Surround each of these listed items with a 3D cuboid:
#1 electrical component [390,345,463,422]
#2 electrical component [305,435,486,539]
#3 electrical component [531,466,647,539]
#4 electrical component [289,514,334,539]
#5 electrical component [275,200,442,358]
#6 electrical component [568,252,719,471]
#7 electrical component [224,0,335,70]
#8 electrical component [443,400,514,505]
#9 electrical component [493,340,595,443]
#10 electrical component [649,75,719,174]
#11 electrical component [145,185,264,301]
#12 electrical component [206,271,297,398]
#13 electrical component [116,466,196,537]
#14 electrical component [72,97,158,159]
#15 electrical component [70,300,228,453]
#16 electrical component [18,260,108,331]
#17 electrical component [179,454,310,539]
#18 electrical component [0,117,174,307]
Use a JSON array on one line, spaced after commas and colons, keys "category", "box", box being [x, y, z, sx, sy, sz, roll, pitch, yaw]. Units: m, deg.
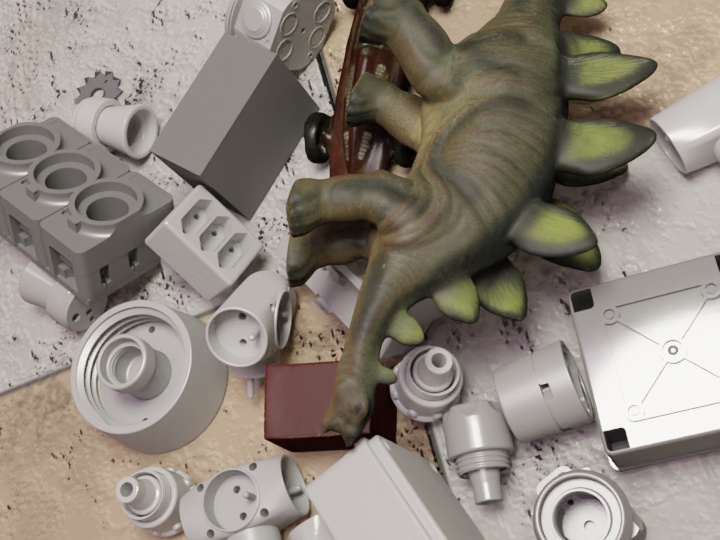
[{"category": "electrical component", "box": [0.046, 0.069, 0.697, 0.048, 0.062, 0.048, 2, 66, -5]}, {"category": "electrical component", "box": [0.033, 0.163, 0.644, 0.056, 0.109, 0.108, -40, 61, 6]}, {"category": "electrical component", "box": [0.135, 0.150, 0.639, 0.058, 0.057, 0.078, -40, 62, 3]}, {"category": "electrical component", "box": [-0.025, 0.198, 0.672, 0.079, 0.043, 0.077, -20, 66, -21]}, {"category": "electrical component", "box": [0.000, 0.000, 0.740, 0.121, 0.079, 0.063, 44, 118, 28]}, {"category": "electrical component", "box": [0.192, 0.056, 0.653, 0.109, 0.056, 0.108, -16, 65, 15]}, {"category": "electrical component", "box": [-0.062, -0.196, 0.835, 0.051, 0.080, 0.080, 35, 85, 23]}, {"category": "electrical component", "box": [0.077, 0.117, 0.682, 0.043, 0.043, 0.062, -14, 66, 15]}, {"category": "electrical component", "box": [0.115, 0.078, 0.677, 0.047, 0.055, 0.055, -23, 64, 15]}, {"category": "electrical component", "box": [0.243, -0.088, 0.697, 0.077, 0.043, 0.079, -33, 62, 6]}, {"category": "electrical component", "box": [-0.123, -0.013, 0.798, 0.077, 0.066, 0.047, -33, 17, 50]}, {"category": "electrical component", "box": [-0.074, 0.050, 0.753, 0.044, 0.077, 0.079, 4, 109, 11]}, {"category": "electrical component", "box": [-0.145, 0.156, 0.740, 0.048, 0.062, 0.048, -7, 67, 18]}, {"category": "electrical component", "box": [-0.200, -0.116, 0.876, 0.055, 0.045, 0.045, 13, 75, 25]}, {"category": "electrical component", "box": [-0.157, 0.074, 0.778, 0.108, 0.060, 0.108, -7, 68, 18]}, {"category": "electrical component", "box": [-0.230, 0.017, 0.836, 0.055, 0.045, 0.045, 28, 82, 27]}, {"category": "electrical component", "box": [-0.073, 0.173, 0.716, 0.077, 0.044, 0.079, -23, 63, 11]}, {"category": "electrical component", "box": [-0.224, -0.052, 0.829, 0.150, 0.061, 0.089, 33, 51, 28]}]
